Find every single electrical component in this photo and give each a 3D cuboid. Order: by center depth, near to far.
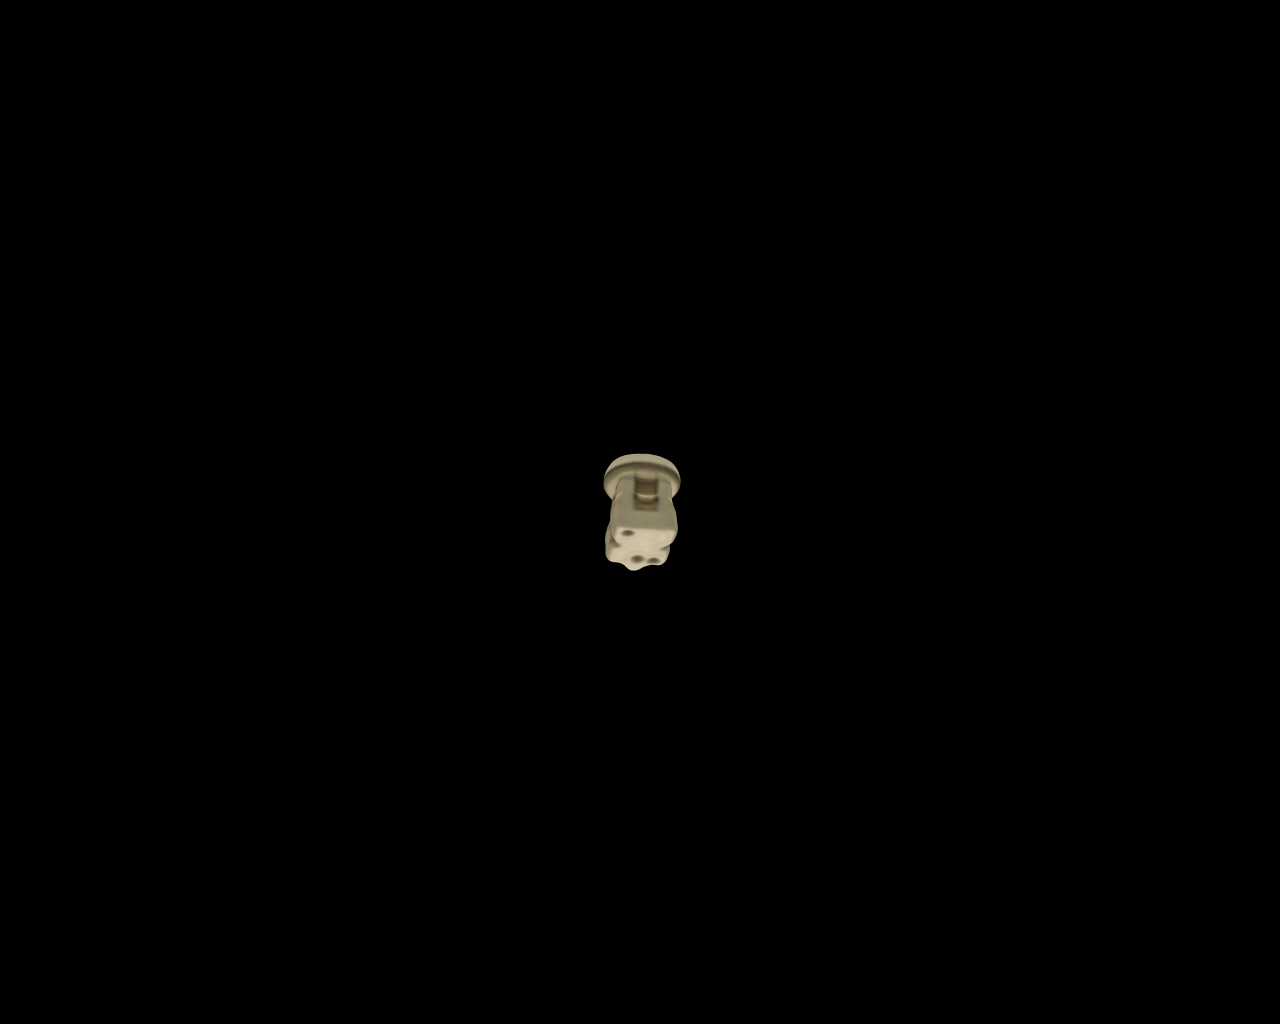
[{"bbox_3d":[0.001,-0.003,0.650,0.048,0.055,0.066,6,-32,-9],"label":"electrical component"}]
